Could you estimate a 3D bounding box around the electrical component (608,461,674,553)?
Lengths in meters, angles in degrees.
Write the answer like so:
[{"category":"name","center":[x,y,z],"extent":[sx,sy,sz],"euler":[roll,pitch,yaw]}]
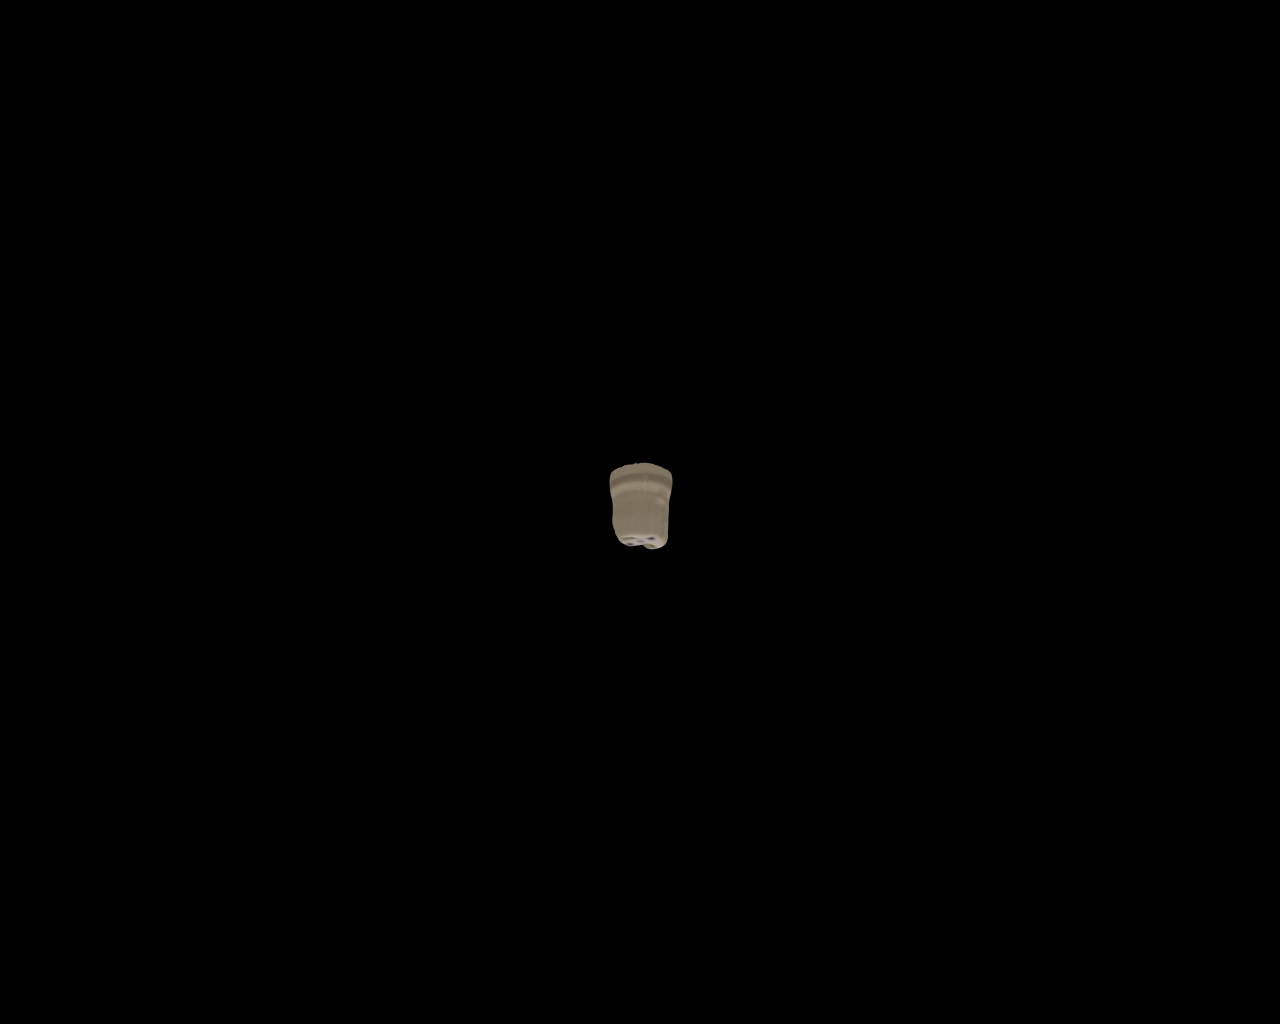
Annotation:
[{"category":"electrical component","center":[0.001,-0.003,0.650],"extent":[0.040,0.046,0.040],"euler":[0,-22,0]}]
